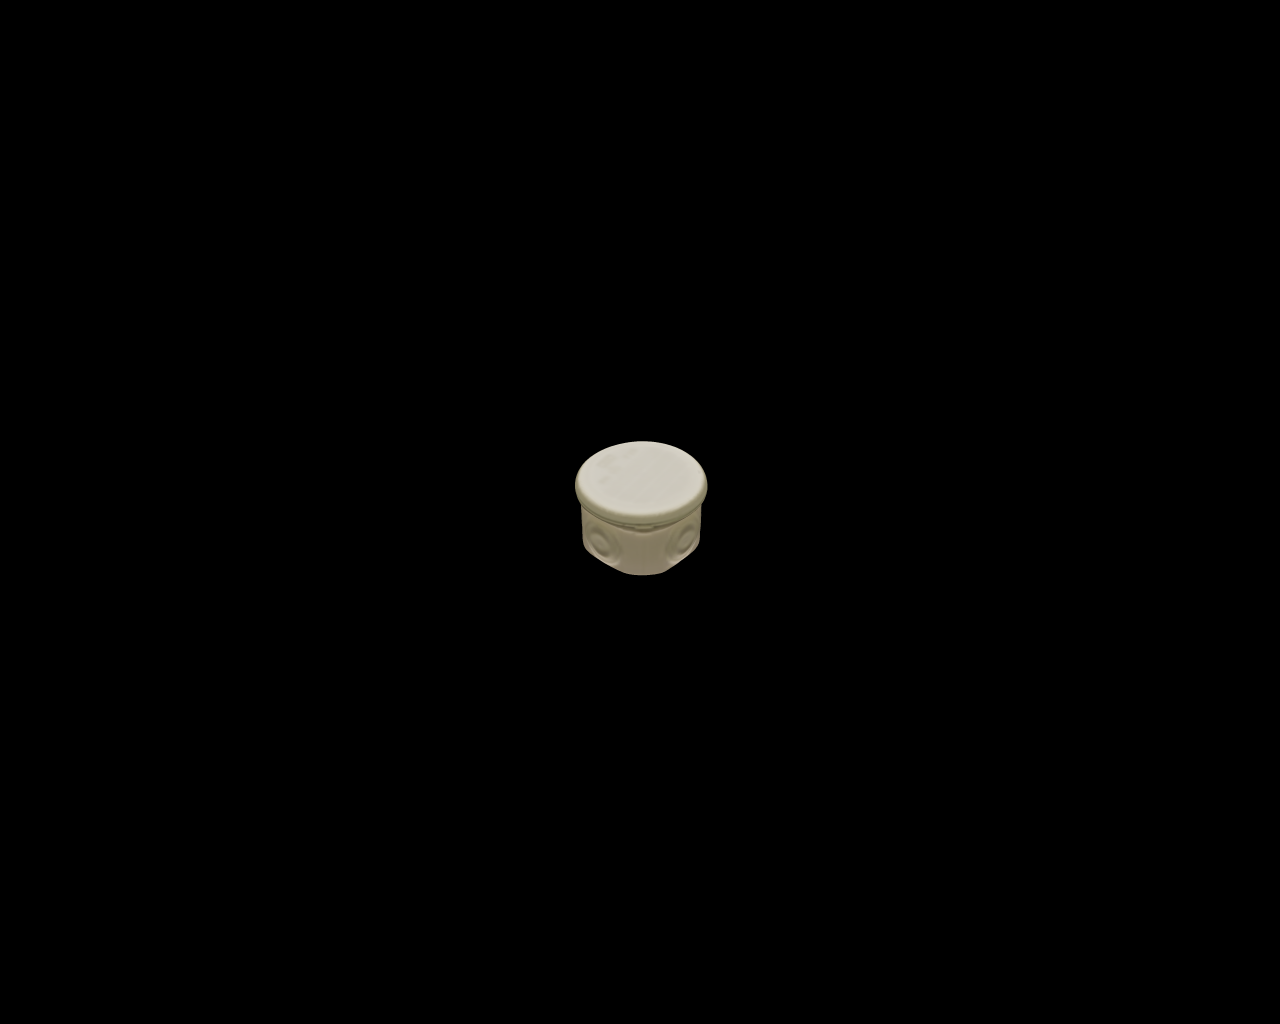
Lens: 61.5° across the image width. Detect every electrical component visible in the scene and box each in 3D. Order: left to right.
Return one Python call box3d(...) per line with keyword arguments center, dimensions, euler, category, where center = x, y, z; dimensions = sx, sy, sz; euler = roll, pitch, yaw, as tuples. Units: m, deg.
box3d(center=(0.001, -0.003, 0.650), dimensions=(0.080, 0.050, 0.080), euler=(0, 38, 0), category="electrical component")
